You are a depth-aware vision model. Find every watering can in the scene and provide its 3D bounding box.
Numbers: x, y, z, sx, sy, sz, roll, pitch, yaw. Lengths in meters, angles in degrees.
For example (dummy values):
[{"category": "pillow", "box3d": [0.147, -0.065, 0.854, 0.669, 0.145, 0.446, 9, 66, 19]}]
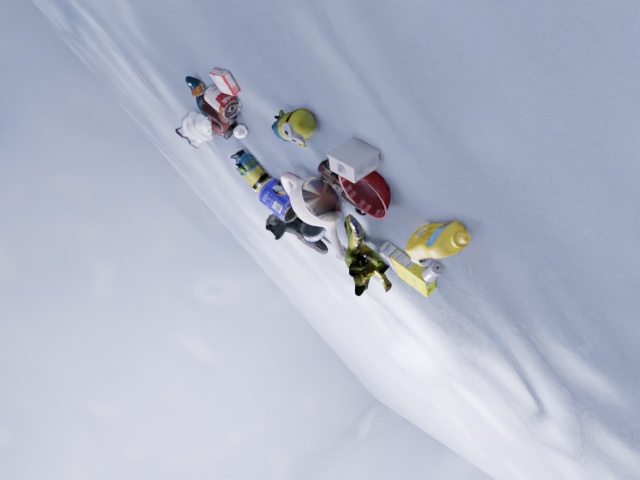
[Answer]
[{"category": "watering can", "box3d": [0.005, -0.081, 1.614, 0.346, 0.105, 0.223, 51, 164, -9]}]

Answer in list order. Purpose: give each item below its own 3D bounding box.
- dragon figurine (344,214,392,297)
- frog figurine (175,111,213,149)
[{"category": "dragon figurine", "box3d": [0.108, 0.024, 1.555, 0.248, 0.122, 0.401, -117, 9, -53]}, {"category": "frog figurine", "box3d": [-0.473, -0.452, 2.028, 0.157, 0.124, 0.137, -35, 90, 38]}]
